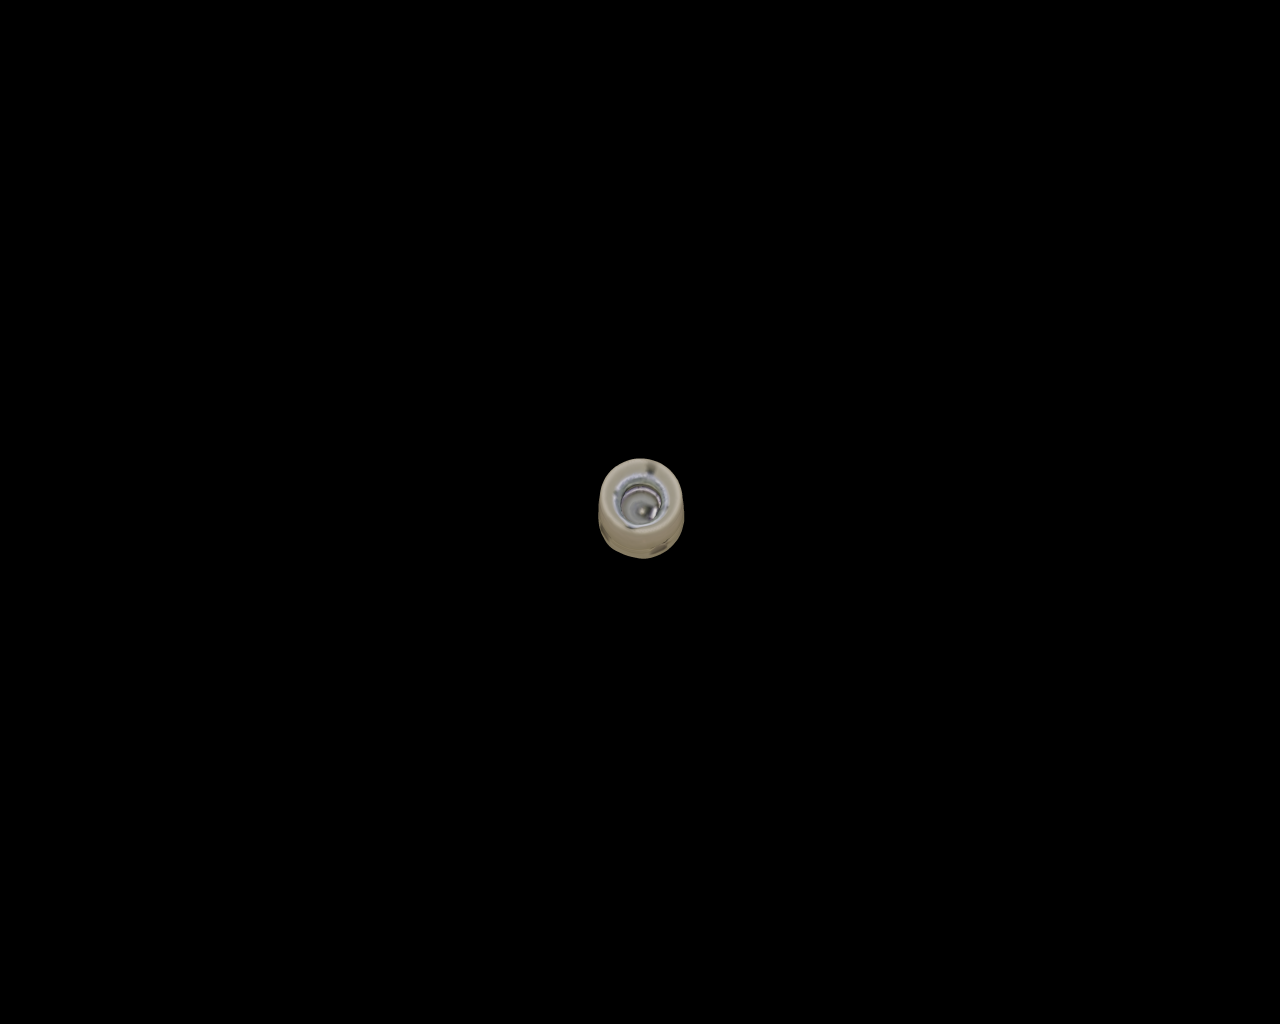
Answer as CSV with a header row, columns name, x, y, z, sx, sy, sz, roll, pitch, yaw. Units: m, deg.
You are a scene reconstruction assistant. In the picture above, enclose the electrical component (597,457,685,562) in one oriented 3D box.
name,x,y,z,sx,sy,sz,roll,pitch,yaw
electrical component,0.001,-0.003,0.650,0.055,0.055,0.047,0,-18,0
